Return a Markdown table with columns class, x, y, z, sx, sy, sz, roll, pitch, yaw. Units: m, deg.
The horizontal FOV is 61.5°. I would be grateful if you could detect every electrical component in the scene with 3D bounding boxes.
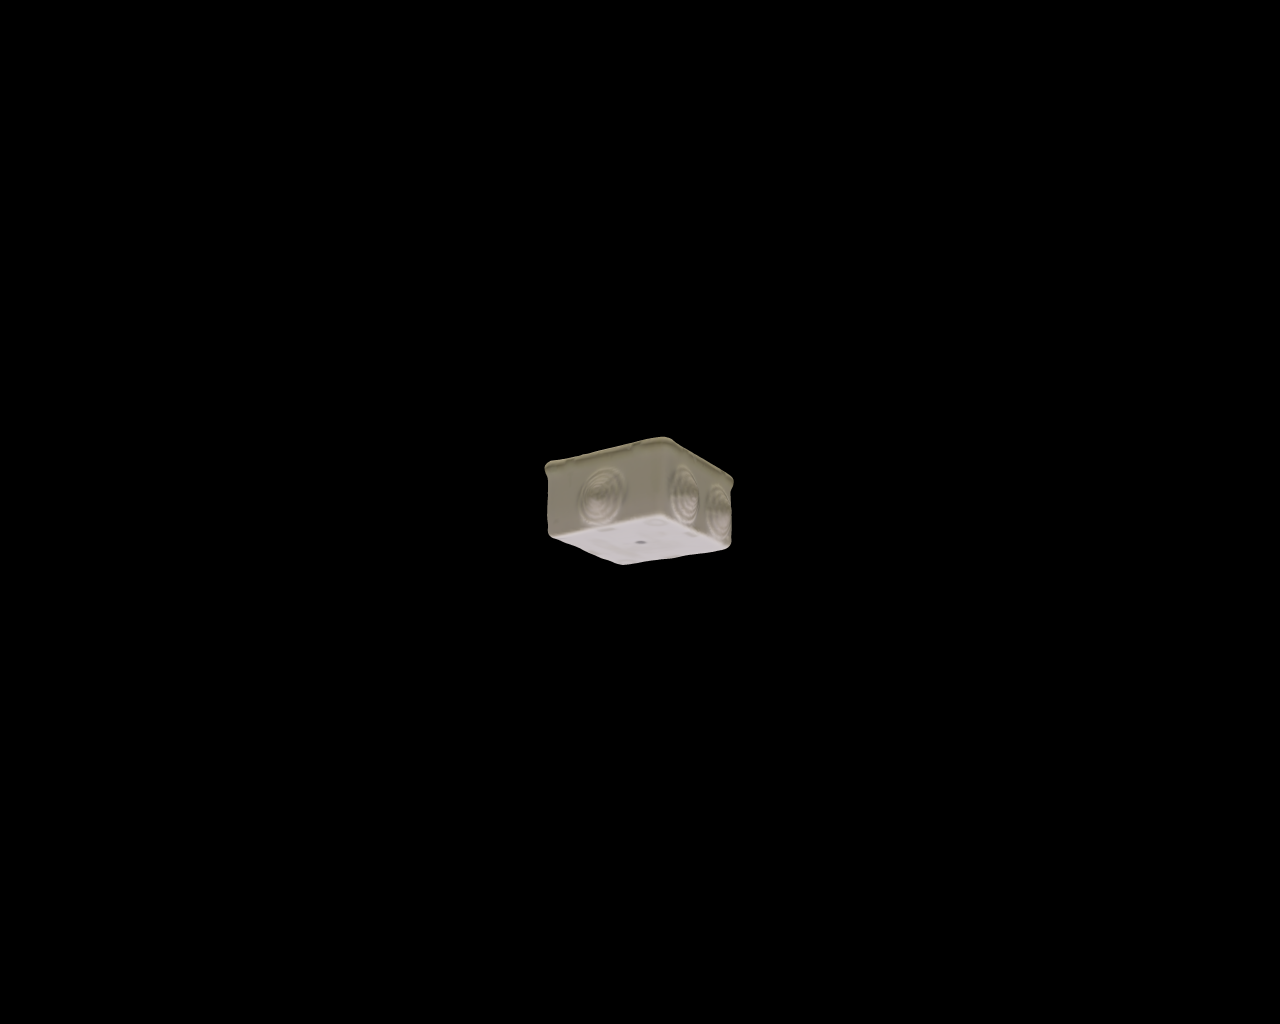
| class | x | y | z | sx | sy | sz | roll | pitch | yaw |
| --- | --- | --- | --- | --- | --- | --- | --- | --- | --- |
| electrical component | 0.001 | -0.003 | 0.650 | 0.099 | 0.048 | 0.099 | -11 | -21 | 30 |
